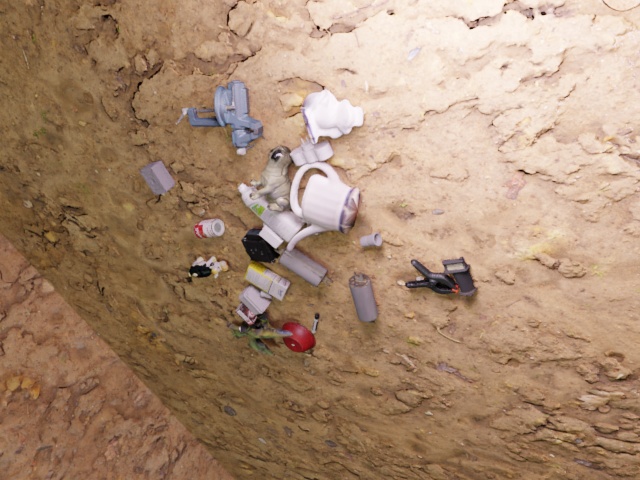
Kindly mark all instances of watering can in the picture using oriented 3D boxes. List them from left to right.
[{"bbox_3d":[0.005,-0.081,1.610,0.225,0.106,0.340,21,122,16],"label":"watering can"}]

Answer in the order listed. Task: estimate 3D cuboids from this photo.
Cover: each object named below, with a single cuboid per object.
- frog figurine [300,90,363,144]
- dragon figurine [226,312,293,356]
[{"bbox_3d":[0.033,-0.344,1.403,0.159,0.125,0.135,-18,112,1],"label":"frog figurine"},{"bbox_3d":[-0.256,0.419,2.240,0.412,0.124,0.237,14,143,33],"label":"dragon figurine"}]
